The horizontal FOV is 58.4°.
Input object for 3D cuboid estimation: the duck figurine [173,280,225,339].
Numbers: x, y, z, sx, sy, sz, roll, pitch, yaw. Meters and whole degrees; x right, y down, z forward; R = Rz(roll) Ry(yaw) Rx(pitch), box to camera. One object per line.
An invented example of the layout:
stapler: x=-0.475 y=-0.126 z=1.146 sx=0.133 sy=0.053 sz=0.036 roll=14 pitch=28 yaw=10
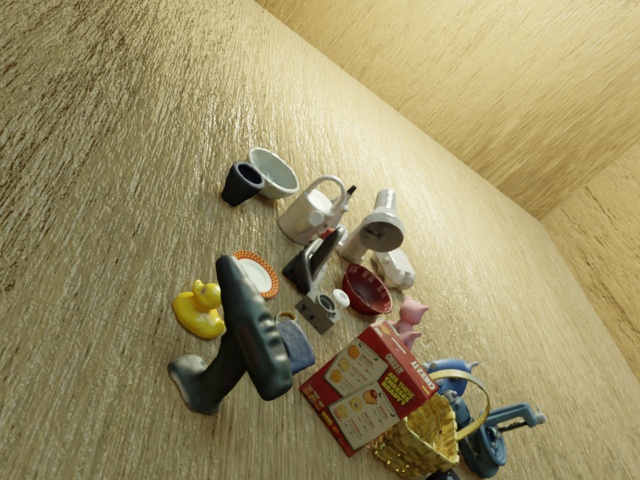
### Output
duck figurine: x=-0.202 y=0.119 z=1.029 sx=0.104 sy=0.086 sz=0.078 roll=46 pitch=27 yaw=4

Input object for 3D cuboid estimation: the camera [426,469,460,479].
camera: x=0.278 y=0.514 z=1.117 sx=0.144 sy=0.100 sz=0.136 roll=14 pitch=39 yaw=-45

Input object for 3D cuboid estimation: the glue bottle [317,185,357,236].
glue bottle: x=0.043 y=-0.088 z=1.569 sx=0.078 sy=0.173 sz=0.037 roll=53 pitch=28 yaw=17

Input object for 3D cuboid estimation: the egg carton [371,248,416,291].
egg carton: x=0.215 y=0.078 z=1.686 sx=0.108 sy=0.069 sz=0.150 roll=17 pitch=38 yaw=-43

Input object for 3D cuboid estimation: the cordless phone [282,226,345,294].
cordless phone: x=0.011 y=0.029 z=1.344 sx=0.094 sy=0.184 sz=0.148 roll=42 pitch=27 yaw=-5

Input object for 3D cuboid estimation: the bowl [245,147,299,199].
bowl: x=-0.141 y=-0.165 z=1.532 sx=0.168 sy=0.074 sz=0.167 roll=33 pitch=29 yaw=-21

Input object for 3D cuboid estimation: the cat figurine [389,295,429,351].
cat figurine: x=0.231 y=0.210 z=1.467 sx=0.067 sy=0.117 sz=0.127 roll=30 pitch=30 yaw=-25

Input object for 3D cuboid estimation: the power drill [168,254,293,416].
power drill: x=-0.146 y=0.168 z=0.900 sx=0.229 sy=0.208 sz=0.076 roll=53 pitch=28 yaw=18

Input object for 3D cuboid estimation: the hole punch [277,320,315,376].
hole punch: x=-0.077 y=0.212 z=1.064 sx=0.101 sy=0.091 sz=0.108 roll=4 pitch=47 yaw=-52

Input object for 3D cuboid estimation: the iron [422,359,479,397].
iron: x=0.260 y=0.318 z=1.326 sx=0.259 sy=0.141 sz=0.118 roll=15 pitch=39 yaw=-45

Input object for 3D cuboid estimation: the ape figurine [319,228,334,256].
ape figurine: x=0.014 y=0.005 z=1.485 sx=0.078 sy=0.092 sz=0.076 roll=8 pitch=44 yaw=-50

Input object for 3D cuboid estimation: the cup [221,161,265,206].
cup: x=-0.194 y=-0.136 z=1.394 sx=0.092 sy=0.094 sz=0.117 roll=34 pitch=28 yaw=-19

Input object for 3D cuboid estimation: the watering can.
watering can: x=-0.010 y=-0.082 z=1.462 sx=0.101 sy=0.193 sz=0.172 roll=24 pitch=33 yaw=-34

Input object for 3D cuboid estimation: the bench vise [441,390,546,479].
bench vise: x=0.366 y=0.408 z=1.259 sx=0.208 sy=0.219 sz=0.121 roll=38 pitch=27 yaw=-12

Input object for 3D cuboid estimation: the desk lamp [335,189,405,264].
desk lamp: x=0.136 y=-0.032 z=1.574 sx=0.118 sy=0.213 sz=0.203 roll=33 pitch=29 yaw=-22
